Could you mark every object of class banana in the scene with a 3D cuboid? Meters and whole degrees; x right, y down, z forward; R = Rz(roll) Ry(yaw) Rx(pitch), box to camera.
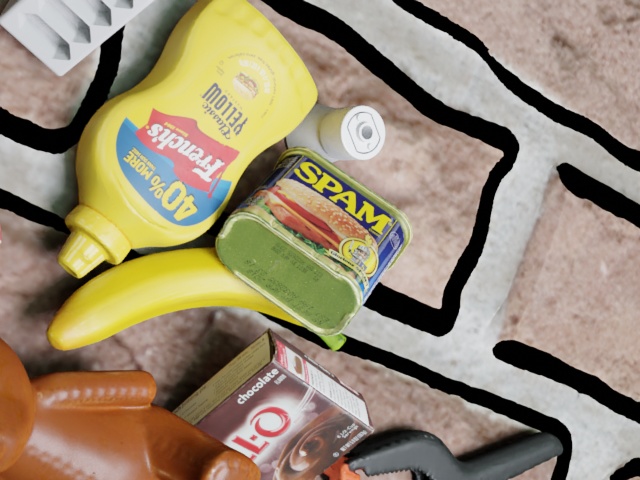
[{"bbox_3d":[-0.075,0.034,0.660,0.197,0.070,0.037,2,134,-30],"label":"banana"}]

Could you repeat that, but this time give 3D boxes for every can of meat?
[{"bbox_3d":[-0.004,0.001,0.667,0.102,0.058,0.083,35,40,3],"label":"can of meat"}]

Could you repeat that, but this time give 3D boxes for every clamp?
[{"bbox_3d":[0.092,0.188,0.788,0.209,0.036,0.164,34,75,-30],"label":"clamp"}]

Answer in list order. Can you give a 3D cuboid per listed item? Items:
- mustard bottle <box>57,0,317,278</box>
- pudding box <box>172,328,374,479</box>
[{"bbox_3d":[-0.090,-0.054,0.645,0.096,0.058,0.191,48,69,-27],"label":"mustard bottle"},{"bbox_3d":[-0.038,0.120,0.669,0.114,0.039,0.090,-43,120,16],"label":"pudding box"}]
